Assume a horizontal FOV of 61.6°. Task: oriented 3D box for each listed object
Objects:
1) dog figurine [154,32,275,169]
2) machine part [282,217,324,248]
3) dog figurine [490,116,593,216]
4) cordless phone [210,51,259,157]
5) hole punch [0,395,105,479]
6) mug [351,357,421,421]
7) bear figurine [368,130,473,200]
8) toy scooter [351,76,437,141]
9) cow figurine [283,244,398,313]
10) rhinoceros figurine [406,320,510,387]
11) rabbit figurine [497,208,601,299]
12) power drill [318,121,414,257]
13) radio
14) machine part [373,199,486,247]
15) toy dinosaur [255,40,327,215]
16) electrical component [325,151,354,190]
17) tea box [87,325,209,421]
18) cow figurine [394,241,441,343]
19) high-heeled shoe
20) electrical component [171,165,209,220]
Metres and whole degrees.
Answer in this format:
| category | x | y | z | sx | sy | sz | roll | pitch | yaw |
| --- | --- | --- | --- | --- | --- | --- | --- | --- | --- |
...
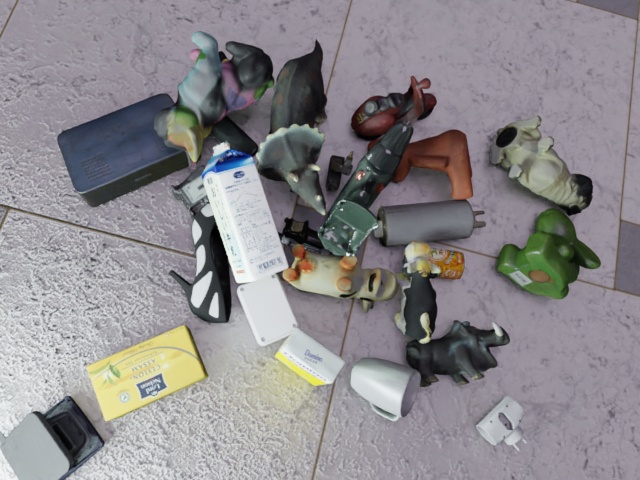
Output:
| category | x | y | z | sx | sy | sz | roll | pitch | yaw |
| --- | --- | --- | --- | --- | --- | --- | --- | --- | --- |
| dog figurine | -0.184 | -0.232 | 0.943 | 0.191 | 0.108 | 0.219 | 10 | 86 | -20 |
| machine part | -0.002 | -0.003 | 0.985 | 0.139 | 0.084 | 0.039 | 19 | 106 | -8 |
| dog figurine | 0.446 | -0.143 | 1.078 | 0.190 | 0.121 | 0.172 | 31 | 35 | -31 |
| cordless phone | -0.169 | -0.254 | 1.044 | 0.184 | 0.089 | 0.146 | 45 | 74 | -5 |
| hole punch | -0.426 | 0.326 | 0.855 | 0.116 | 0.092 | 0.142 | -42 | 85 | 16 |
| mug | 0.109 | 0.253 | 0.927 | 0.107 | 0.109 | 0.081 | 19 | 36 | 29 |
| bear figurine | 0.189 | -0.143 | 1.036 | 0.196 | 0.120 | 0.131 | -10 | 120 | 17 |
| toy scooter | 0.151 | -0.261 | 1.041 | 0.184 | 0.135 | 0.075 | -19 | 80 | -9 |
| cow figurine | 0.042 | 0.072 | 0.959 | 0.195 | 0.127 | 0.085 | 9 | 73 | 11 |
| rhinoceros figurine | 0.248 | 0.201 | 0.965 | 0.190 | 0.073 | 0.112 | -10 | 66 | -7 |
| rabbit figurine | 0.446 | 0.015 | 1.013 | 0.159 | 0.121 | 0.170 | 35 | 59 | 0 |
| power drill | 0.074 | -0.082 | 0.914 | 0.086 | 0.232 | 0.207 | 29 | 37 | -9 |
| radio | -0.352 | -0.170 | 0.995 | 0.230 | 0.073 | 0.131 | -26 | 78 | -14 |
| machine part | 0.197 | -0.033 | 1.015 | 0.243 | 0.079 | 0.079 | -5 | 76 | -7 |
| toy dinosaur | -0.040 | -0.245 | 0.987 | 0.131 | 0.192 | 0.404 | 6 | 76 | -7 |
| electrical component | 0.038 | -0.132 | 1.017 | 0.045 | 0.102 | 0.078 | 9 | 97 | 3 |
| tea box | -0.284 | 0.220 | 0.898 | 0.170 | 0.068 | 0.098 | -24 | 78 | -13 |
| cow figurine | 0.172 | 0.090 | 0.940 | 0.068 | 0.098 | 0.167 | -2 | 103 | -4 |
| high-heeled shoe | -0.163 | 0.020 | 0.952 | 0.145 | 0.086 | 0.248 | 33 | 87 | 14 |
| electrical component | -0.210 | -0.099 | 1.002 | 0.119 | 0.047 | 0.075 | -39 | 83 | -15 |
